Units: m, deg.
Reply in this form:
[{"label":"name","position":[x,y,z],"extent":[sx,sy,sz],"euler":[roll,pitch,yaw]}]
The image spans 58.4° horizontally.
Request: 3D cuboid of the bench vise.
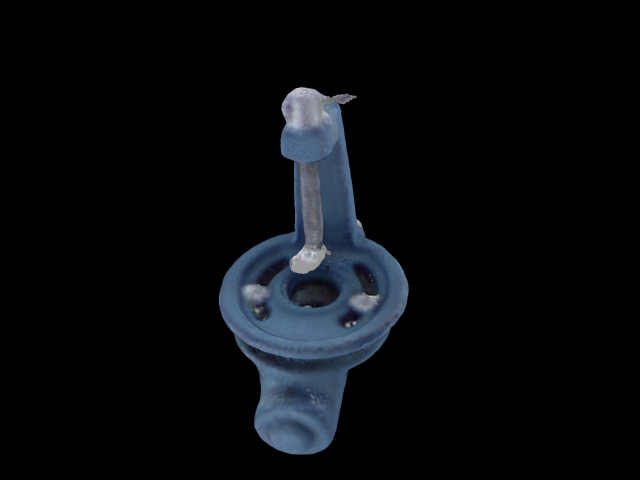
[{"label":"bench vise","position":[-0.008,0.002,0.399],"extent":[0.121,0.220,0.207],"euler":[-2,20,-6]}]
